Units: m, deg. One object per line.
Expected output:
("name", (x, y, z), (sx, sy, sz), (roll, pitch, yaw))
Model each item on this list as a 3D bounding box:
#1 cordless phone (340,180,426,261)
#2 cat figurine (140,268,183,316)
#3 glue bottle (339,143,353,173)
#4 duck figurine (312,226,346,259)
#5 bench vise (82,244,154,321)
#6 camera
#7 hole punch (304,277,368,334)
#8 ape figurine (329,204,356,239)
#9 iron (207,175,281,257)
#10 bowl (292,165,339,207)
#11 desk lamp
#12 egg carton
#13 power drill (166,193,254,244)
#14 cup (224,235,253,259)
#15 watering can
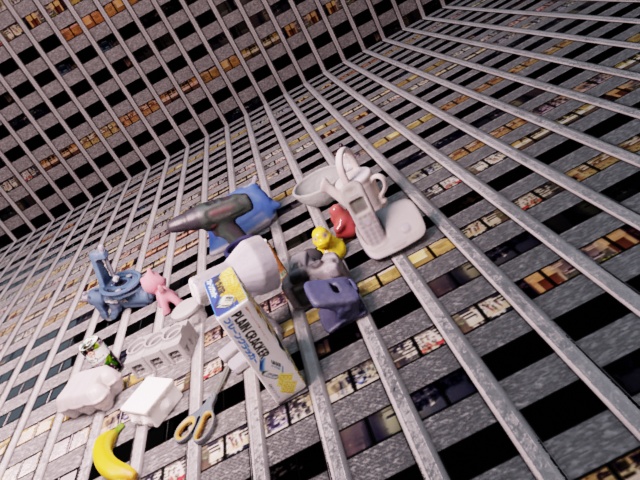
("cordless phone", (0.134, -0.061, 1.244), (0.147, 0.185, 0.094), (-28, 26, 2))
("cat figurine", (-0.441, 0.131, 1.562), (0.067, 0.118, 0.127), (-38, 27, -18))
("glue bottle", (0.089, -0.183, 1.530), (0.037, 0.173, 0.078), (-24, 26, 12))
("duck figurine", (0.013, 0.005, 1.364), (0.077, 0.086, 0.104), (-23, 26, 13))
("bench vise", (-0.607, 0.125, 1.623), (0.207, 0.220, 0.121), (-27, 26, 4))
("camera", (-0.011, 0.063, 1.264), (0.143, 0.101, 0.137), (-21, 26, 16))
("hole punch", (0.030, 0.113, 1.140), (0.101, 0.091, 0.108), (-30, 25, -1))
("ape figurine", (0.054, -0.050, 1.416), (0.075, 0.092, 0.078), (-5, 34, 40))
("iron", (-0.254, -0.076, 1.723), (0.258, 0.142, 0.118), (-35, 26, -13))
("bowl", (0.009, -0.145, 1.657), (0.167, 0.075, 0.167), (-23, 26, 12))
("desk lamp", (-0.157, 0.124, 1.169), (0.203, 0.214, 0.117), (-39, 27, -19))
("egg carton", (-0.522, 0.346, 1.304), (0.150, 0.069, 0.107), (-18, 27, 21))
("power drill", (-0.266, -0.018, 1.548), (0.229, 0.209, 0.075), (-31, 26, -5))
("cup", (-0.188, 0.054, 1.469), (0.091, 0.095, 0.117), (-22, 26, 15))
("watering can", (0.082, -0.140, 1.433), (0.172, 0.194, 0.101), (-22, 26, 15))
